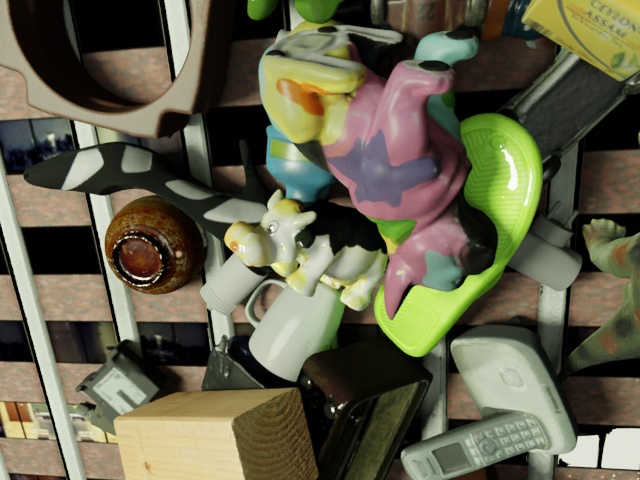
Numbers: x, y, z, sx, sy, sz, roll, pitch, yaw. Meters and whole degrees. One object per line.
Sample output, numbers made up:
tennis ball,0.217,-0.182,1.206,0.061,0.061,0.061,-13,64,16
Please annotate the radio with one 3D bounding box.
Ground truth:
radio,0.021,0.223,0.590,0.073,0.131,0.229,39,119,43

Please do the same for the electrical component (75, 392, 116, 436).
electrical component,-0.271,0.224,0.701,0.094,0.021,0.063,25,112,-1

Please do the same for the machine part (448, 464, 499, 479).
machine part,0.181,0.329,0.586,0.056,0.179,0.179,-17,106,16

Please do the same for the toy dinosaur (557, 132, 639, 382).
toy dinosaur,0.314,0.004,0.436,0.131,0.192,0.404,15,110,6

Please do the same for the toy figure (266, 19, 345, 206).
toy figure,-0.006,-0.113,0.508,0.089,0.082,0.180,2,106,-3

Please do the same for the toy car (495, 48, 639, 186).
toy car,0.220,-0.124,0.479,0.073,0.056,0.201,38,112,-12

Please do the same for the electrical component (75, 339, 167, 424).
electrical component,-0.225,0.188,0.656,0.119,0.048,0.075,41,90,-8

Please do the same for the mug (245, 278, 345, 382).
mug,-0.025,0.080,0.586,0.110,0.080,0.107,38,103,27

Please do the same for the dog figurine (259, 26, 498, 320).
dog figurine,0.049,-0.046,0.430,0.192,0.108,0.219,10,125,18

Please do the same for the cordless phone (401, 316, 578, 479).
cordless phone,0.157,0.174,0.564,0.184,0.089,0.146,-26,104,9

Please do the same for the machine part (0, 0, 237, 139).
machine part,-0.186,-0.208,0.500,0.201,0.087,0.201,14,110,4

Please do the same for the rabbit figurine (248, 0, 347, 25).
rabbit figurine,-0.015,-0.262,0.434,0.121,0.170,0.158,-16,140,-17

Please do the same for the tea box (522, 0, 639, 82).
tea box,0.239,-0.218,0.396,0.098,0.068,0.169,30,82,-1

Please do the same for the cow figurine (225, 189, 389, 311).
cow figurine,-0.001,-0.001,0.481,0.167,0.068,0.098,22,103,-46

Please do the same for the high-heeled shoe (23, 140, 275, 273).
high-heeled shoe,-0.157,-0.024,0.542,0.249,0.086,0.145,-8,88,-9

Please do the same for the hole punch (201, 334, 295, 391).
hole punch,-0.074,0.179,0.629,0.116,0.092,0.142,30,118,30

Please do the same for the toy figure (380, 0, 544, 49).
toy figure,0.129,-0.202,0.462,0.155,0.064,0.057,6,94,8

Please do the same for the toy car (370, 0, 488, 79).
toy car,0.086,-0.136,0.466,0.089,0.053,0.201,4,135,6
